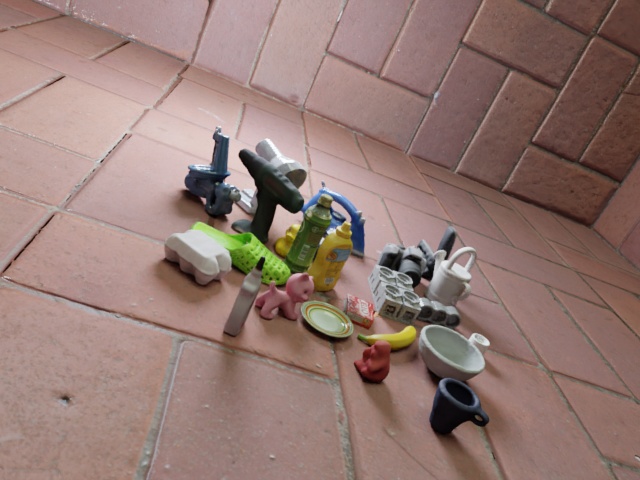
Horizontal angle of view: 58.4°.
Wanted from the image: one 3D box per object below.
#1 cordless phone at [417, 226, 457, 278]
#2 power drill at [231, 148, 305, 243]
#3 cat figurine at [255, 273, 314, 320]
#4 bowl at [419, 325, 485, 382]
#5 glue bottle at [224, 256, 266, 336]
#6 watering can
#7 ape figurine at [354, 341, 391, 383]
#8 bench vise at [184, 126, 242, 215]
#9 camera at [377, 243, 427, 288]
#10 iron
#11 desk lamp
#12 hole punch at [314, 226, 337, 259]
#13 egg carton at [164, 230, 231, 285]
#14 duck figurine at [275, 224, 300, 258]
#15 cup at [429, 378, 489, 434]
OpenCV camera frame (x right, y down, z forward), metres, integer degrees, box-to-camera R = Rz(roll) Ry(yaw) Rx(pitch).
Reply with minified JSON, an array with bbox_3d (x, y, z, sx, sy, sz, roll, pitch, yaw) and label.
[{"bbox_3d":[0.382,0.025,1.853,0.094,0.185,0.147,15,25,-23],"label":"cordless phone"},{"bbox_3d":[-0.160,-0.110,1.558,0.229,0.208,0.076,32,23,15],"label":"power drill"},{"bbox_3d":[-0.067,0.115,1.281,0.128,0.117,0.067,6,29,-38],"label":"cat figurine"},{"bbox_3d":[0.299,0.280,1.354,0.167,0.074,0.167,21,23,-9],"label":"bowl"},{"bbox_3d":[-0.144,0.106,1.149,0.037,0.173,0.078,24,22,-3],"label":"glue bottle"},{"bbox_3d":[0.389,0.098,1.688,0.172,0.194,0.101,39,26,30],"label":"watering can"},{"bbox_3d":[0.119,0.250,1.211,0.076,0.092,0.078,29,23,9],"label":"ape figurine"},{"bbox_3d":[-0.275,-0.193,1.605,0.207,0.219,0.122,31,23,14],"label":"bench vise"},{"bbox_3d":[0.256,0.076,1.723,0.143,0.101,0.137,23,23,-6],"label":"camera"},{"bbox_3d":[0.065,-0.070,1.790,0.257,0.141,0.119,35,25,23],"label":"iron"},{"bbox_3d":[-0.156,-0.178,1.703,0.202,0.213,0.118,39,26,31],"label":"desk lamp"},{"bbox_3d":[0.015,0.006,1.639,0.101,0.091,0.108,14,25,-25],"label":"hole punch"},{"bbox_3d":[-0.276,0.036,1.301,0.150,0.069,0.107,33,24,18],"label":"egg carton"},{"bbox_3d":[-0.075,-0.005,1.576,0.077,0.086,0.105,29,23,8],"label":"duck figurine"},{"bbox_3d":[0.272,0.350,1.149,0.117,0.095,0.092,37,25,26],"label":"cup"}]
